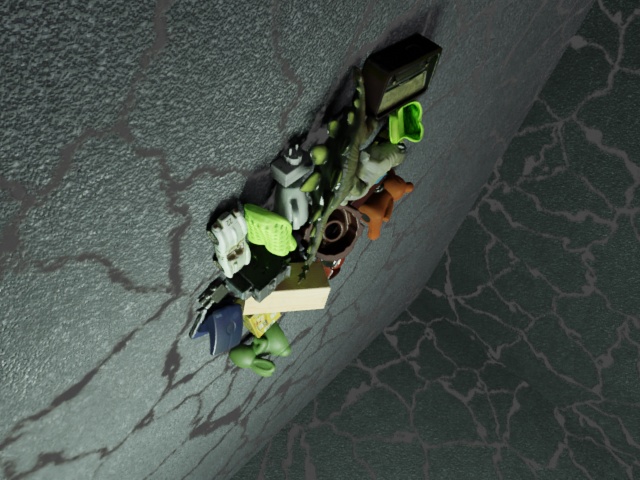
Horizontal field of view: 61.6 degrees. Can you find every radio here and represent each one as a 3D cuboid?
[{"bbox_3d":[0.181,-0.376,1.233,0.229,0.073,0.131,-37,156,-36],"label":"radio"}]

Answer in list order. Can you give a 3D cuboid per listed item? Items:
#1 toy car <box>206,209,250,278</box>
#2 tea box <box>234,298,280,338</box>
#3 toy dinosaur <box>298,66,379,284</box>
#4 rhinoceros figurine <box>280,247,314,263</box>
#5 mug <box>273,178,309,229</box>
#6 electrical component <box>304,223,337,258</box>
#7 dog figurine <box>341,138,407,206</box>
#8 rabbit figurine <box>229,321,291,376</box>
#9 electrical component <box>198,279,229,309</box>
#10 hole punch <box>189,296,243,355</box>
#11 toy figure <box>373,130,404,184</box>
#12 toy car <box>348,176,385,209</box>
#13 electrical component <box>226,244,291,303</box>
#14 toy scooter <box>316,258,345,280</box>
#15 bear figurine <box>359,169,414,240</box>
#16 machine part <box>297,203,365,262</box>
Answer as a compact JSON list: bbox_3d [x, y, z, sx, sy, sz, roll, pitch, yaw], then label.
[{"bbox_3d":[-0.187,0.009,1.128,0.073,0.056,0.201,-41,159,-25],"label":"toy car"},{"bbox_3d":[-0.171,0.193,1.477,0.098,0.068,0.169,-45,159,-20],"label":"tea box"},{"bbox_3d":[0.028,-0.135,1.165,0.198,0.105,0.470,-29,133,-63],"label":"toy dinosaur"},{"bbox_3d":[-0.071,0.071,1.421,0.112,0.073,0.190,-37,145,20],"label":"rhinoceros figurine"},{"bbox_3d":[-0.064,-0.083,1.181,0.081,0.110,0.107,-4,135,-5],"label":"mug"},{"bbox_3d":[-0.003,-0.005,1.494,0.119,0.075,0.047,-40,157,-20],"label":"electrical component"},{"bbox_3d":[0.129,-0.170,1.350,0.190,0.121,0.172,-5,133,-44],"label":"dog figurine"},{"bbox_3d":[-0.184,0.334,1.619,0.170,0.159,0.121,-27,163,-18],"label":"rabbit figurine"},{"bbox_3d":[-0.242,0.119,1.257,0.094,0.021,0.063,-46,160,-14],"label":"electrical component"},{"bbox_3d":[-0.244,0.210,1.323,0.142,0.092,0.115,-12,133,-56],"label":"hole punch"},{"bbox_3d":[0.155,-0.216,1.458,0.180,0.089,0.082,-46,176,11],"label":"toy figure"},{"bbox_3d":[0.112,-0.131,1.553,0.202,0.053,0.089,-49,141,-9],"label":"toy car"},{"bbox_3d":[-0.150,0.077,1.246,0.134,0.115,0.058,-42,157,-31],"label":"electrical component"},{"bbox_3d":[0.035,0.076,1.719,0.135,0.075,0.183,-24,150,-53],"label":"toy scooter"},{"bbox_3d":[0.190,-0.118,1.662,0.196,0.120,0.131,-46,165,-29],"label":"bear figurine"},{"bbox_3d":[0.028,-0.030,1.410,0.179,0.056,0.179,-11,119,-21],"label":"machine part"}]
